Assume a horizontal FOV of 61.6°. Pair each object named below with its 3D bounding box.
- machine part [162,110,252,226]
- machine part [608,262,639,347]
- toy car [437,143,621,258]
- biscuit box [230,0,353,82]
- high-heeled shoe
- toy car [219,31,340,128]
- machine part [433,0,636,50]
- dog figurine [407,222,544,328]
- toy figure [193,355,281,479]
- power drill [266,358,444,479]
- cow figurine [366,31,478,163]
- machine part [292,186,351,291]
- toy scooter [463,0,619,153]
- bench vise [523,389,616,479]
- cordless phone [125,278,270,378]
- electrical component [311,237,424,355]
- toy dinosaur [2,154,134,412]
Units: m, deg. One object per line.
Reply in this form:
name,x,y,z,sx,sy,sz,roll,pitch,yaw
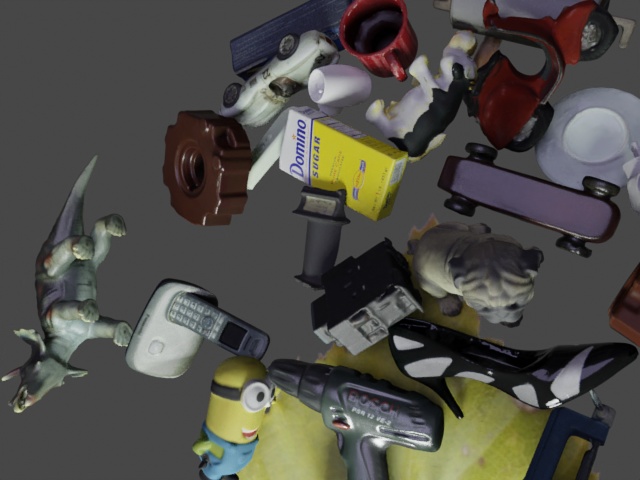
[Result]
machine part,-0.173,-0.106,0.795,0.180,0.056,0.179,11,105,45
machine part,0.351,0.017,0.480,0.087,0.201,0.201,38,98,28
toy car,0.240,-0.050,0.629,0.202,0.053,0.089,21,101,23
biscuit box,-0.033,-0.297,0.798,0.203,0.059,0.063,-17,73,22
high-heeled shoe,0.192,0.112,0.591,0.249,0.086,0.145,-34,85,34
toy car,-0.063,-0.225,0.776,0.202,0.073,0.056,-32,65,29
machine part,0.250,-0.278,0.651,0.243,0.079,0.079,26,92,28
dog figurine,0.152,0.024,0.581,0.173,0.190,0.121,8,84,28
toy figure,-0.121,0.245,0.727,0.089,0.082,0.180,22,99,8
power drill,0.030,0.261,0.658,0.232,0.086,0.207,4,76,19
cow figurine,0.150,-0.182,0.686,0.167,0.068,0.098,-43,72,16
machine part,-0.001,-0.002,0.727,0.084,0.039,0.138,8,96,32
toy scooter,0.222,-0.195,0.607,0.135,0.075,0.183,28,126,0
bench vise,0.227,0.268,0.548,0.224,0.128,0.240,19,69,36
cordless phone,-0.174,0.151,0.783,0.184,0.088,0.146,27,93,8
electrical component,0.051,0.072,0.663,0.134,0.058,0.115,-35,26,14
toy dinosaur,-0.419,0.072,0.891,0.192,0.131,0.405,-13,69,22
